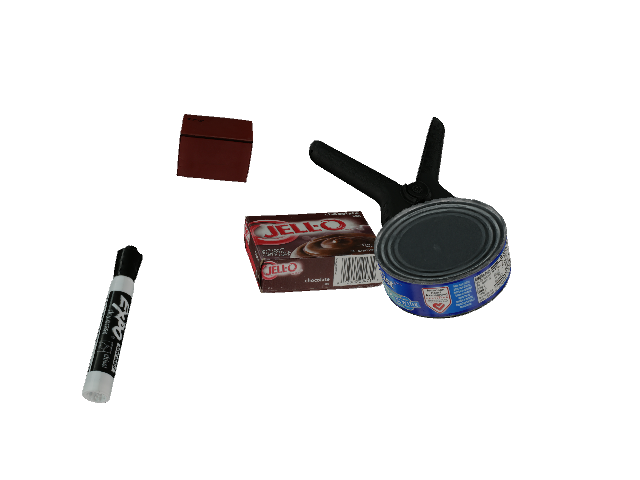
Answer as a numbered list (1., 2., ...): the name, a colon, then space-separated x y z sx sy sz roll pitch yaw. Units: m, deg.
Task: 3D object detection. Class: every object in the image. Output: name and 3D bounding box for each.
1. foam brick: -0.113 -0.100 1.153 0.078 0.051 0.053 5 31 -5
2. marker: -0.145 0.056 0.749 0.020 0.121 0.020 5 -34 3
3. tuna can: 0.080 0.011 0.691 0.086 0.034 0.086 -11 37 8
4. pudding box: -0.007 0.009 0.952 0.113 0.039 0.090 -1 27 -13
5. clamp: 0.087 -0.045 1.135 0.164 0.210 0.036 -8 -35 -17
